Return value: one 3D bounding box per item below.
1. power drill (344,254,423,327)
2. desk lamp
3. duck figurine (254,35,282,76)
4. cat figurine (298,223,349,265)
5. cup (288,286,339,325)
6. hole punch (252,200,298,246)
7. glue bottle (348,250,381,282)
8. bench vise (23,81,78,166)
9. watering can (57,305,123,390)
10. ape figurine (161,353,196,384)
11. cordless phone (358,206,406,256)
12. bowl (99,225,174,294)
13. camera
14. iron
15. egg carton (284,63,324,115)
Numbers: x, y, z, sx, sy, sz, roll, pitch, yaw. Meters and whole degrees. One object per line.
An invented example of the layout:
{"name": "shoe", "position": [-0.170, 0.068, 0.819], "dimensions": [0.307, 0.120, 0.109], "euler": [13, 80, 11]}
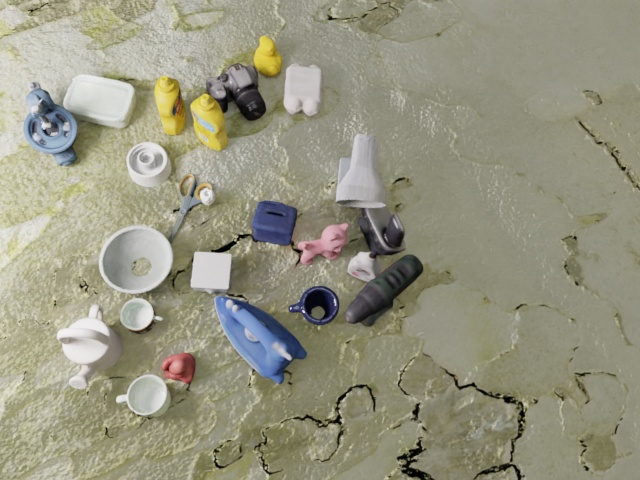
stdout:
{"name": "power drill", "position": [0.134, 0.131, 1.315], "dimensions": [0.230, 0.208, 0.075], "euler": [-40, 79, -17]}
{"name": "desk lamp", "position": [0.097, -0.152, 1.408], "dimensions": [0.118, 0.213, 0.203], "euler": [5, 70, -4]}
{"name": "duck figurine", "position": [-0.142, -0.513, 1.577], "dimensions": [0.077, 0.086, 0.104], "euler": [-16, 73, -11]}
{"name": "cat figurine", "position": [0.013, 0.005, 1.395], "dimensions": [0.128, 0.118, 0.067], "euler": [-14, 73, -11]}
{"name": "cup", "position": [-0.017, 0.164, 1.347], "dimensions": [0.118, 0.095, 0.091], "euler": [-7, 71, -8]}
{"name": "hole punch", "position": [-0.113, -0.050, 1.415], "dimensions": [0.108, 0.091, 0.101], "euler": [11, 70, -2]}
{"name": "glue bottle", "position": [0.113, 0.055, 1.358], "dimensions": [0.078, 0.173, 0.037], "euler": [19, 70, 1]}
{"name": "bench vise", "position": [-0.674, -0.300, 1.374], "dimensions": [0.122, 0.219, 0.207], "euler": [-42, 79, -17]}
{"name": "watering can", "position": [-0.492, 0.225, 1.222], "dimensions": [0.101, 0.194, 0.173], "euler": [-16, 73, -11]}
{"name": "ape figurine", "position": [-0.313, 0.284, 1.275], "dimensions": [0.076, 0.092, 0.077], "euler": [-40, 79, -17]}
{"name": "cordless phone", "position": [0.164, -0.047, 1.393], "dimensions": [0.094, 0.185, 0.147], "euler": [-24, 75, -13]}
{"name": "bowl", "position": [-0.426, 0.054, 1.353], "dimensions": [0.167, 0.074, 0.167], "euler": [2, 70, -5]}
{"name": "camera", "position": [-0.213, -0.386, 1.517], "dimensions": [0.143, 0.101, 0.136], "euler": [-26, 75, -14]}
{"name": "iron", "position": [-0.151, 0.202, 1.295], "dimensions": [0.258, 0.141, 0.119], "euler": [41, 72, 9]}
{"name": "egg carton", "position": [-0.043, -0.411, 1.561], "dimensions": [0.107, 0.069, 0.150], "euler": [4, 70, -5]}
